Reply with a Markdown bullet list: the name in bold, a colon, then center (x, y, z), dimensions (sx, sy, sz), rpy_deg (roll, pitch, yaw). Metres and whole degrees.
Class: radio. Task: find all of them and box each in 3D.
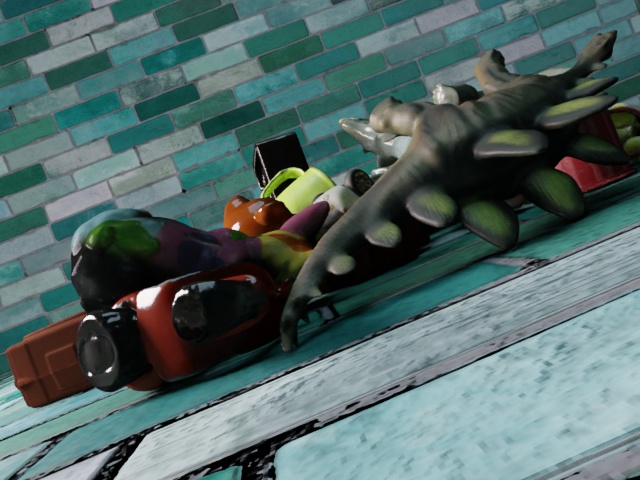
- **radio**: center (-0.042, -0.048, 0.884), dimensions (0.073, 0.229, 0.131), rpy_deg (-18, -4, -12)

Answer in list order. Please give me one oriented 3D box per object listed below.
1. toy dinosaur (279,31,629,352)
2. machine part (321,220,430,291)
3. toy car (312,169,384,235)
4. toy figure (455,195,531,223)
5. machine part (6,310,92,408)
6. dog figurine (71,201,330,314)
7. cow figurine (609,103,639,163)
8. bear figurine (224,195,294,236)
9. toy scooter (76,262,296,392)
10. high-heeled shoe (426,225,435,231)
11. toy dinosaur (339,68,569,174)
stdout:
- **toy dinosaur**: center (0.129, -0.073, 0.465), dimensions (0.471, 0.104, 0.199), rpy_deg (-37, 30, -18)
- **machine part**: center (0.044, 0.014, 0.637), dimensions (0.179, 0.056, 0.179), rpy_deg (-23, 0, 0)
- **toy car**: center (0.065, -0.054, 0.651), dimensions (0.073, 0.056, 0.202), rpy_deg (-32, -8, 41)
- **toy figure**: center (0.191, -0.065, 0.673), dimensions (0.082, 0.089, 0.180), rpy_deg (-30, 2, 3)
- **machine part**: center (-0.270, 0.124, 0.692), dimensions (0.201, 0.087, 0.201), rpy_deg (-22, -1, 10)
- **dog figurine**: center (-0.091, 0.018, 0.509), dimensions (0.219, 0.109, 0.191), rpy_deg (-24, -44, 7)
- **cow figurine**: center (0.373, -0.127, 0.596), dimensions (0.098, 0.068, 0.167), rpy_deg (-16, 1, -28)
- **bear figurine**: center (-0.119, 0.001, 0.636), dimensions (0.196, 0.132, 0.120), rpy_deg (-44, -21, 13)
- **toy scooter**: center (-0.088, 0.060, 0.412), dimensions (0.184, 0.075, 0.135), rpy_deg (-23, -6, 35)
- **high-heeled shoe**: center (0.104, -0.026, 0.878), dimensions (0.145, 0.086, 0.249), rpy_deg (-25, -3, -20)
- **toy dinosaur**: center (0.202, -0.164, 0.790), dimensions (0.405, 0.131, 0.192), rpy_deg (-8, 13, 40)
